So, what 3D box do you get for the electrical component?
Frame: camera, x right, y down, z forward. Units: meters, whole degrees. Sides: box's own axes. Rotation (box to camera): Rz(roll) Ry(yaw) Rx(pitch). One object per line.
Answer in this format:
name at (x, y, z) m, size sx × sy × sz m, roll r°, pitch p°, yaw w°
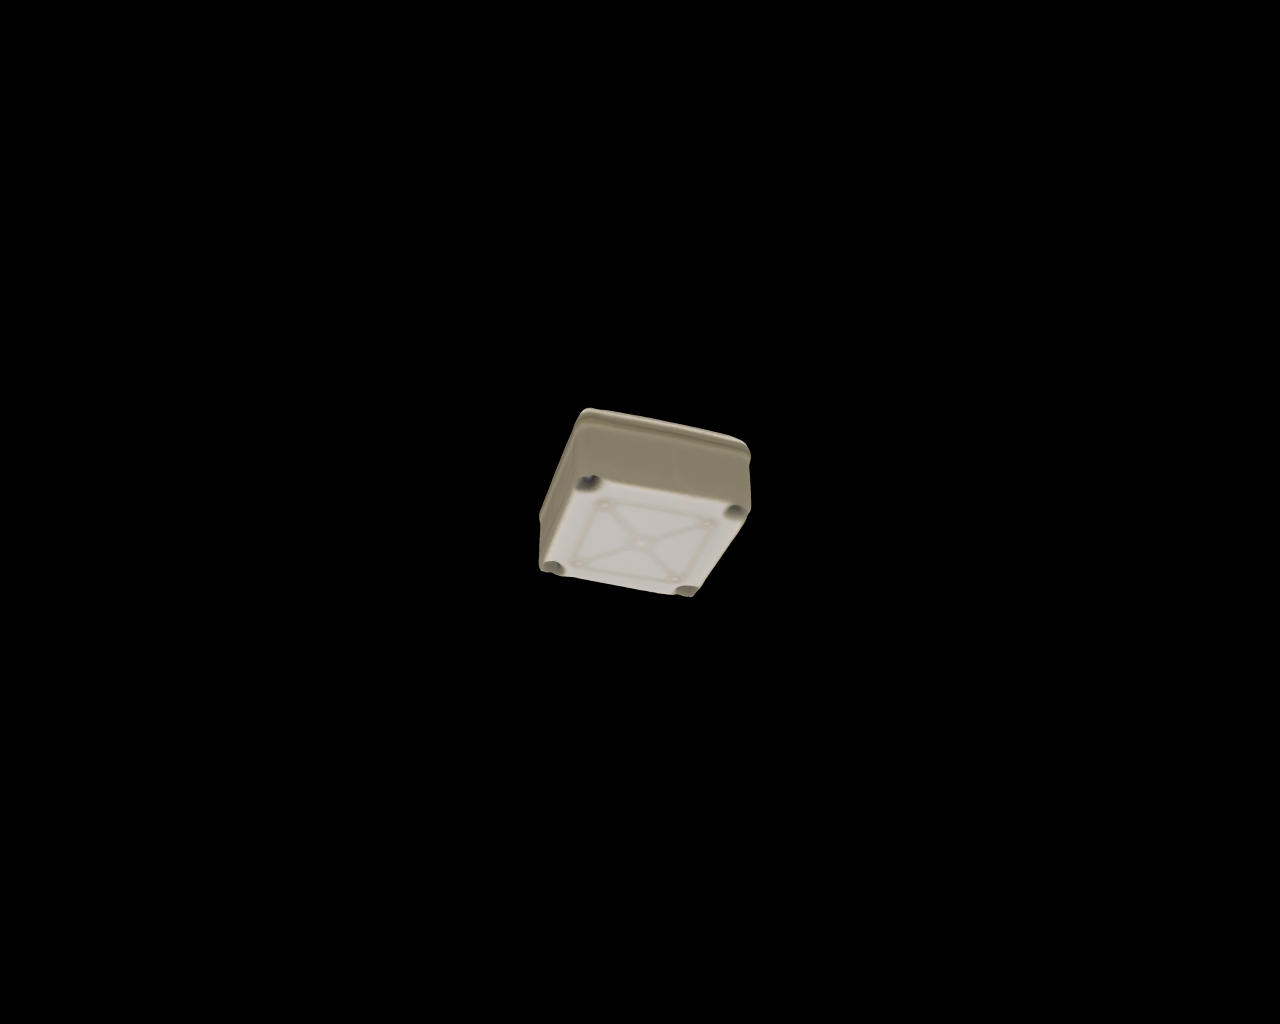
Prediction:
electrical component at (0.001, -0.003, 0.650) m, size 0.109 × 0.056 × 0.108 m, roll 11°, pitch -39°, yaw -14°
